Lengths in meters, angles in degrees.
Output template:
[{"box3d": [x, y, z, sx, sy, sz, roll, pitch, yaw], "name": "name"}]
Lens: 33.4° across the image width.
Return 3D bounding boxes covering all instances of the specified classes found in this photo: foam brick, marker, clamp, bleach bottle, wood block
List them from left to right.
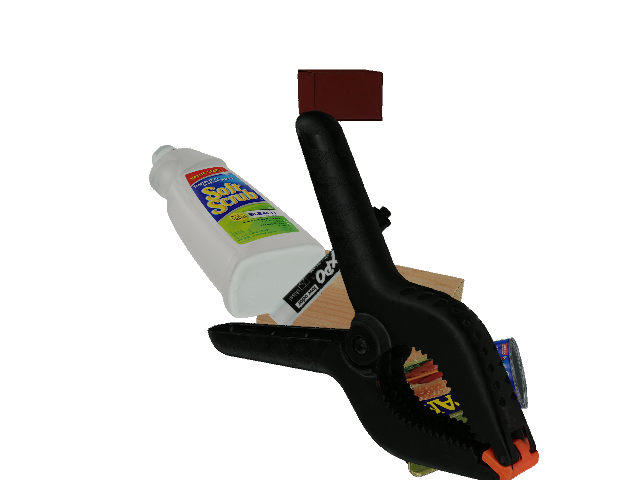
[{"box3d": [-0.101, -0.024, 1.010, 0.102, 0.068, 0.251, -11, 35, -32], "name": "bleach bottle"}, {"box3d": [0.009, 0.019, 0.808, 0.121, 0.020, 0.020, -45, 9, -9], "name": "marker"}, {"box3d": [0.020, -0.151, 1.110, 0.078, 0.051, 0.053, -3, 13, -18], "name": "foam brick"}, {"box3d": [0.042, 0.075, 1.169, 0.206, 0.091, 0.090, 12, 22, 16], "name": "wood block"}, {"box3d": [0.031, 0.041, 0.558, 0.210, 0.165, 0.036, 35, 32, 31], "name": "clamp"}]

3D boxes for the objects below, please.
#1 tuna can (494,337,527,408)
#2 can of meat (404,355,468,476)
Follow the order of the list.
[{"box3d": [0.221, 0.160, 1.274, 0.034, 0.086, 0.086, -12, -4, 16], "name": "tuna can"}, {"box3d": [0.097, 0.150, 0.941, 0.101, 0.057, 0.084, -14, 36, -28], "name": "can of meat"}]
